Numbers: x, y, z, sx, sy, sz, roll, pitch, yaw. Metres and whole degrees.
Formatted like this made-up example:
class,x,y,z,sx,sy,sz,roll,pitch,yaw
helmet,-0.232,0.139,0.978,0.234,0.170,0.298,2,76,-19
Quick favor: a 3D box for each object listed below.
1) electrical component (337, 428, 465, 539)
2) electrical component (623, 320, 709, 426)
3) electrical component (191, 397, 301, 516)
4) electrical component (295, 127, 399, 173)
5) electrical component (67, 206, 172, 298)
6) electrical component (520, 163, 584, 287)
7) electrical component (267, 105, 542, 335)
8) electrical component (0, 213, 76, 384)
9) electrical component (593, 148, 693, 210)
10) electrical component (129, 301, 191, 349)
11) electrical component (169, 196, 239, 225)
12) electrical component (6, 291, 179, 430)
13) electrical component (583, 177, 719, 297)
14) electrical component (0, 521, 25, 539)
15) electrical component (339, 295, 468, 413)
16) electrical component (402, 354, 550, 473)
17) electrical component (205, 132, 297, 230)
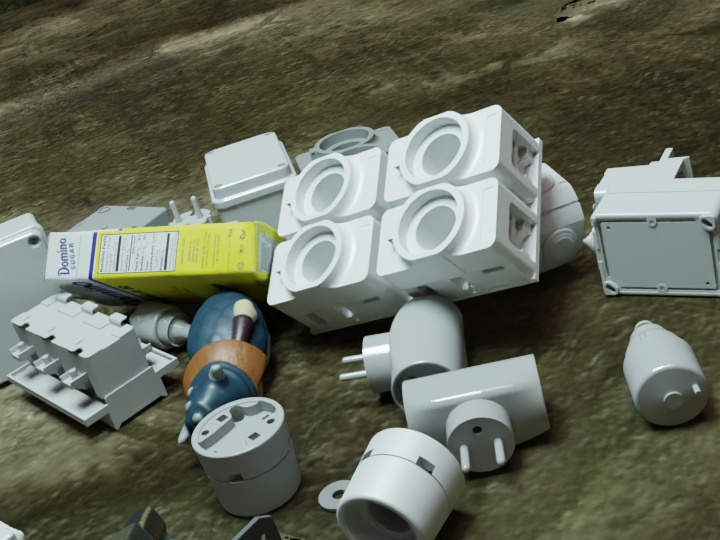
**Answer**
class,x,y,z,sx,sy,sz,roll,pitch,yaw
electrical component,0.020,0.117,0.553,0.055,0.055,0.047,0,35,31
electrical component,0.168,0.053,0.604,0.040,0.040,0.078,-13,27,8
electrical component,-0.064,0.109,0.624,0.055,0.047,0.055,-13,26,7
electrical component,0.004,-0.067,0.907,0.089,0.061,0.150,-19,27,-4
electrical component,-0.219,-0.018,0.957,0.100,0.048,0.100,4,33,35
electrical component,0.117,-0.033,0.757,0.051,0.080,0.080,-20,26,-17
electrical component,0.026,-0.032,0.728,0.186,0.060,0.105,-15,56,36
electrical component,-0.283,0.027,0.843,0.109,0.108,0.056,-25,25,-15
electrical component,0.207,-0.051,0.782,0.064,0.042,0.081,-4,29,32
electrical component,-0.144,0.043,0.812,0.061,0.035,0.035,9,36,37
electrical component,-0.135,-0.025,0.891,0.066,0.076,0.047,-11,27,12
electrical component,-0.200,0.062,0.777,0.079,0.063,0.121,-35,32,-32
electrical component,0.197,-0.024,0.711,0.096,0.061,0.061,1,32,31
electrical component,-0.237,0.176,0.597,0.100,0.048,0.100,10,36,45
electrical component,0.026,0.056,0.678,0.079,0.043,0.077,-10,28,11
electrical component,0.066,0.085,0.599,0.077,0.043,0.079,-13,27,8
electrical component,-0.098,-0.077,0.990,0.078,0.057,0.113,-19,27,-4
